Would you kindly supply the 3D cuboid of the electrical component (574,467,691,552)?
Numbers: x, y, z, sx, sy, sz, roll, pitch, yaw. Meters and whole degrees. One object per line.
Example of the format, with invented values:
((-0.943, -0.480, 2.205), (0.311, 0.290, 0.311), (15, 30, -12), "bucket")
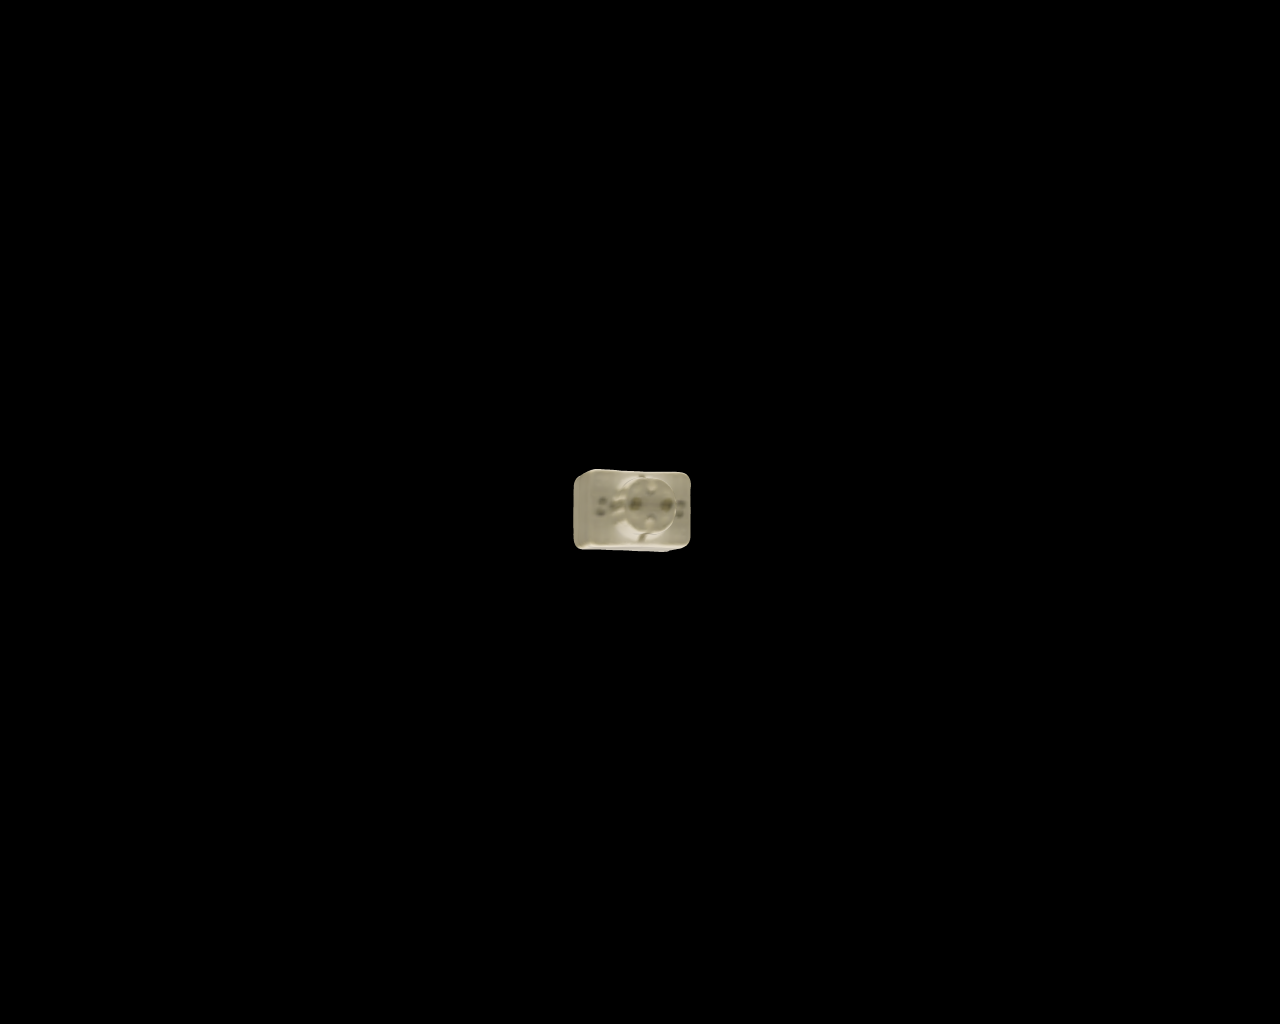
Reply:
((0.001, -0.003, 0.650), (0.066, 0.047, 0.076), (2, -7, -18), "electrical component")
